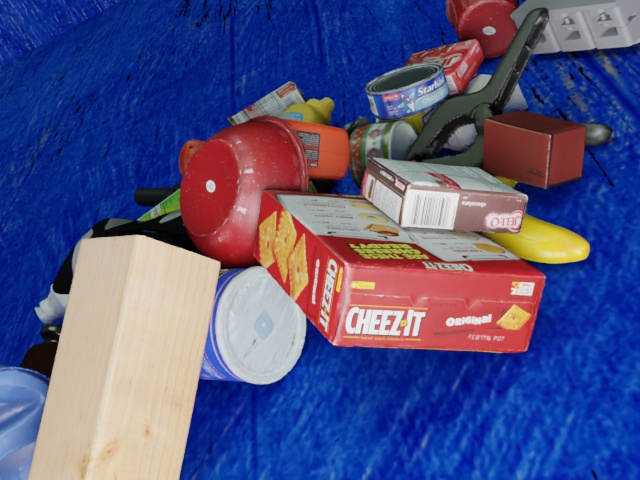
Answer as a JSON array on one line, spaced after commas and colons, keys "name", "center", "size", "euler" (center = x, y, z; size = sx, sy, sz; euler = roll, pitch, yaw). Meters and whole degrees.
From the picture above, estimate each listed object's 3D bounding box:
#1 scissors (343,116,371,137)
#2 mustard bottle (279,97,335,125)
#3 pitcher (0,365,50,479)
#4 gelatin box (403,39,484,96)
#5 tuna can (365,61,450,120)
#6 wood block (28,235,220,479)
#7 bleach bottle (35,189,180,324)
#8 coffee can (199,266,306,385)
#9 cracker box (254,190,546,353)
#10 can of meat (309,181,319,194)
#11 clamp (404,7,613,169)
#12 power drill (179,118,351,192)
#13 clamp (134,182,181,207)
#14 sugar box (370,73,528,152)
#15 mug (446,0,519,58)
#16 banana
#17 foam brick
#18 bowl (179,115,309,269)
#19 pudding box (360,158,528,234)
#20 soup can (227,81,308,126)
[{"name": "scissors", "center": [0.020, -0.114, 1.226], "size": [0.096, 0.016, 0.201], "euler": [-38, 1, 11]}, {"name": "mustard bottle", "center": [-0.048, -0.119, 1.340], "size": [0.191, 0.058, 0.096], "euler": [-45, 23, -27]}, {"name": "pitcher", "center": [-0.352, 0.176, 1.032], "size": [0.144, 0.149, 0.243], "euler": [-49, 27, -25]}, {"name": "gelatin box", "center": [0.130, -0.188, 1.194], "size": [0.089, 0.030, 0.073], "euler": [-6, 36, 39]}, {"name": "tuna can", "center": [0.093, -0.158, 1.128], "size": [0.086, 0.034, 0.086], "euler": [-17, 21, 6]}, {"name": "wood block", "center": [-0.159, 0.107, 0.880], "size": [0.091, 0.090, 0.206], "euler": [-4, 72, 45]}, {"name": "bleach bottle", "center": [-0.225, 0.026, 1.264], "size": [0.251, 0.068, 0.103], "euler": [-34, 27, 0]}, {"name": "coffee can", "center": [-0.097, 0.077, 0.973], "size": [0.141, 0.102, 0.102], "euler": [-4, 35, 44]}, {"name": "cracker box", "center": [0.054, 0.021, 0.862], "size": [0.164, 0.072, 0.214], "euler": [3, 16, -20]}, {"name": "can of meat", "center": [-0.007, 0.001, 1.038], "size": [0.057, 0.084, 0.102], "euler": [-30, 25, 1]}, {"name": "clamp", "center": [0.172, -0.129, 1.071], "size": [0.210, 0.036, 0.164], "euler": [-25, 61, 25]}, {"name": "power drill", "center": [-0.040, -0.083, 1.139], "size": [0.184, 0.057, 0.188], "euler": [3, -6, -24]}, {"name": "clamp", "center": [-0.183, -0.056, 1.394], "size": [0.120, 0.039, 0.171], "euler": [-31, 25, 0]}, {"name": "sugar box", "center": [0.142, -0.149, 1.203], "size": [0.093, 0.048, 0.176], "euler": [-38, 29, -15]}, {"name": "mug", "center": [0.201, -0.286, 1.314], "size": [0.093, 0.117, 0.081], "euler": [-18, 32, 12]}, {"name": "banana", "center": [0.172, -0.022, 0.938], "size": [0.069, 0.037, 0.198], "euler": [-28, 25, 6]}, {"name": "foam brick", "center": [0.195, -0.084, 0.978], "size": [0.051, 0.053, 0.078], "euler": [-17, 27, -37]}, {"name": "bowl", "center": [-0.083, -0.044, 0.997], "size": [0.162, 0.055, 0.162], "euler": [-14, 71, 45]}, {"name": "pudding box", "center": [0.102, -0.037, 0.891], "size": [0.113, 0.039, 0.090], "euler": [5, 16, -22]}, {"name": "soup can", "center": [-0.064, -0.158, 1.419], "size": [0.102, 0.068, 0.068], "euler": [-32, 25, -4]}]
